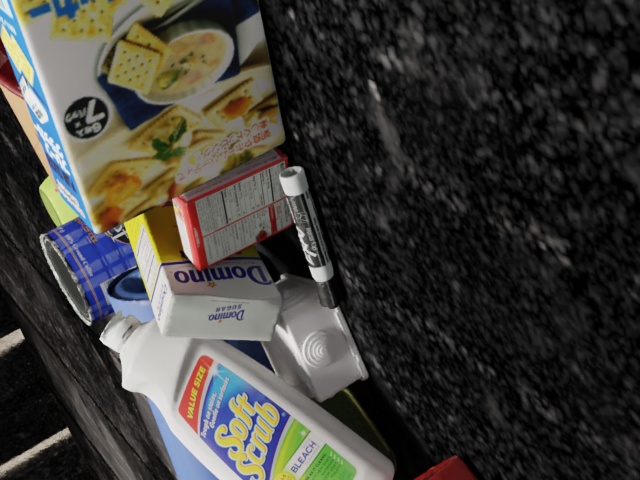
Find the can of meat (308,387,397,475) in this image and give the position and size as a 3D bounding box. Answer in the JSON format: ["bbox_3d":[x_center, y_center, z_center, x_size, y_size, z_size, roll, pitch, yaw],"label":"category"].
[{"bbox_3d":[0.018,0.185,0.934,0.102,0.057,0.084,54,156,17],"label":"can of meat"}]

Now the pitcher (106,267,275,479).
[{"bbox_3d":[-0.097,0.134,0.979,0.145,0.149,0.243,-7,108,23],"label":"pitcher"}]

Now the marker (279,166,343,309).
[{"bbox_3d":[-0.005,0.001,0.804,0.020,0.020,0.121,30,143,53],"label":"marker"}]

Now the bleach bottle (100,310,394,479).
[{"bbox_3d":[-0.069,0.146,0.845,0.251,0.102,0.068,35,180,1],"label":"bleach bottle"}]

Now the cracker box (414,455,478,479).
[{"bbox_3d":[0.105,0.275,0.832,0.164,0.072,0.214,53,157,16],"label":"cracker box"}]

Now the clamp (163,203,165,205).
[{"bbox_3d":[-0.153,-0.122,0.876,0.165,0.036,0.210,126,137,-71],"label":"clamp"}]

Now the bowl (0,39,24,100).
[{"bbox_3d":[-0.258,-0.201,1.013,0.162,0.055,0.162,14,138,13],"label":"bowl"}]

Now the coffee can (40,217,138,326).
[{"bbox_3d":[-0.193,0.008,1.070,0.103,0.140,0.103,48,156,30],"label":"coffee can"}]

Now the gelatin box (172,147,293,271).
[{"bbox_3d":[-0.065,-0.027,0.806,0.030,0.089,0.073,47,155,37],"label":"gelatin box"}]

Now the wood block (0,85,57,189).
[{"bbox_3d":[-0.280,-0.168,1.117,0.206,0.090,0.091,62,158,-3],"label":"wood block"}]

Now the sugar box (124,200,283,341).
[{"bbox_3d":[-0.100,0.014,0.873,0.176,0.093,0.048,-126,46,-54],"label":"sugar box"}]
